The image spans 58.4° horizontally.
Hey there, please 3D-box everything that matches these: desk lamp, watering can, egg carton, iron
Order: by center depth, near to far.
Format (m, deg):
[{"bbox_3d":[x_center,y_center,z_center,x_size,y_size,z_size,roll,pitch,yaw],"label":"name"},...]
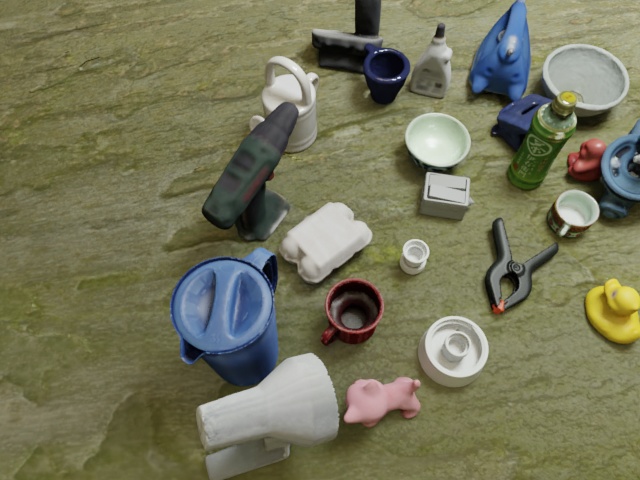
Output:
[{"bbox_3d":[-0.079,0.250,0.787,0.203,0.213,0.118,-17,64,-8],"label":"desk lamp"},{"bbox_3d":[0.009,0.004,0.992,0.150,0.069,0.107,-38,69,-17],"label":"egg carton"},{"bbox_3d":[-0.059,-0.250,1.050,0.101,0.194,0.173,13,64,7],"label":"watering can"},{"bbox_3d":[0.384,-0.411,1.158,0.118,0.141,0.258,15,64,8],"label":"iron"}]

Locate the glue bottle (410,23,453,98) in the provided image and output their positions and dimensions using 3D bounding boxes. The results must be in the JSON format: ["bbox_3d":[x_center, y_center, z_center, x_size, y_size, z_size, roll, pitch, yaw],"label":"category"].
[{"bbox_3d":[0.223,-0.350,1.110,0.078,0.173,0.037,16,64,9],"label":"glue bottle"}]

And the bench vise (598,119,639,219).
[{"bbox_3d":[0.556,-0.166,0.989,0.121,0.220,0.207,10,64,6],"label":"bench vise"}]

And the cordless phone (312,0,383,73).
[{"bbox_3d":[0.056,-0.436,1.148,0.147,0.185,0.094,6,63,4],"label":"cordless phone"}]

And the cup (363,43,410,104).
[{"bbox_3d":[0.122,-0.327,1.143,0.092,0.095,0.117,-29,67,-13],"label":"cup"}]

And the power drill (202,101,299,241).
[{"bbox_3d":[-0.104,-0.096,0.965,0.075,0.208,0.230,29,67,14],"label":"power drill"}]

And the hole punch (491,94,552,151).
[{"bbox_3d":[0.399,-0.232,1.096,0.109,0.091,0.101,-34,68,-15],"label":"hole punch"}]

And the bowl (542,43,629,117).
[{"bbox_3d":[0.516,-0.305,1.141,0.167,0.075,0.167,0,63,0],"label":"bowl"}]

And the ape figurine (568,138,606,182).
[{"bbox_3d":[0.496,-0.154,1.055,0.078,0.092,0.076,-36,68,-16],"label":"ape figurine"}]

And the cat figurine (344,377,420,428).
[{"bbox_3d":[0.090,0.234,0.848,0.128,0.118,0.067,-14,64,-7],"label":"cat figurine"}]

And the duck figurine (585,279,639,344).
[{"bbox_3d":[0.486,0.111,0.925,0.077,0.086,0.104,-19,65,-9],"label":"duck figurine"}]
